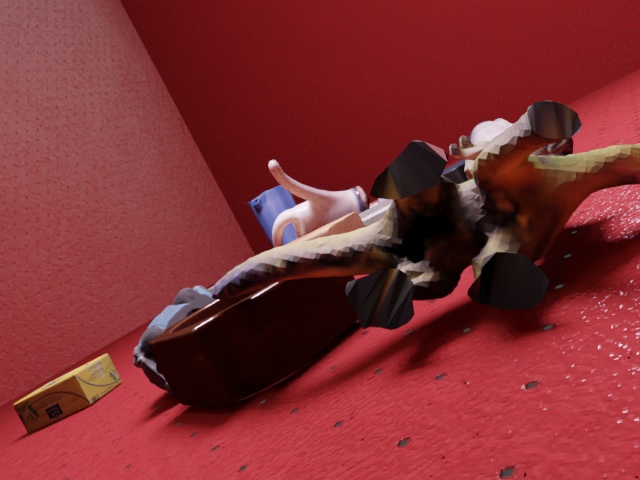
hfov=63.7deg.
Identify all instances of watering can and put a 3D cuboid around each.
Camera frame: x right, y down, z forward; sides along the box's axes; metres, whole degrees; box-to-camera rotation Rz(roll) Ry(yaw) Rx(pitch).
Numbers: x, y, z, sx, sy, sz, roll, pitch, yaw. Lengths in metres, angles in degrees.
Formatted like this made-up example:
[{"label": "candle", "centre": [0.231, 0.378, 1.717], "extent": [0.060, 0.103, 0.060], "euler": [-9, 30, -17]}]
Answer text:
[{"label": "watering can", "centre": [0.003, -0.055, 1.088], "extent": [0.225, 0.106, 0.339], "euler": [-19, -39, -12]}]

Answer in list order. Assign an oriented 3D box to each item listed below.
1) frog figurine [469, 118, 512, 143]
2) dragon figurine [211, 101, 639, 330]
[{"label": "frog figurine", "centre": [0.453, -0.239, 1.266], "extent": [0.158, 0.121, 0.140], "euler": [-13, 44, 44]}, {"label": "dragon figurine", "centre": [0.121, -0.017, 0.441], "extent": [0.407, 0.122, 0.244], "euler": [-13, -1, 33]}]
